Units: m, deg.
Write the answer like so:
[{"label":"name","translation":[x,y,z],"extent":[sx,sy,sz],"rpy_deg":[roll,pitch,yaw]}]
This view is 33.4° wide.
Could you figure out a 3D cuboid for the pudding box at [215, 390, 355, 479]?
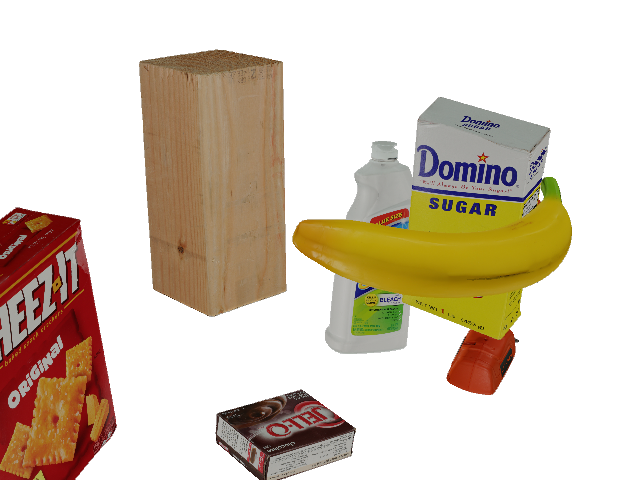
[{"label":"pudding box","translation":[-0.035,0.195,1.071],"extent":[0.113,0.039,0.090],"rpy_deg":[-12,27,-37]}]

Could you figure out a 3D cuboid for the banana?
[{"label":"banana","translation":[0.080,0.004,0.615],"extent":[0.197,0.037,0.070],"rpy_deg":[-9,40,-32]}]

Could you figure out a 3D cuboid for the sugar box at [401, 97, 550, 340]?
[{"label":"sugar box","translation":[0.116,-0.015,0.826],"extent":[0.093,0.176,0.048],"rpy_deg":[20,42,25]}]

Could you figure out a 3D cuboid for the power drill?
[{"label":"power drill","translation":[0.172,0.058,1.070],"extent":[0.057,0.188,0.184],"rpy_deg":[17,29,19]}]

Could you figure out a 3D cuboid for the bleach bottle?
[{"label":"bleach bottle","translation":[0.062,0.007,1.278],"extent":[0.102,0.251,0.068],"rpy_deg":[-2,16,-17]}]

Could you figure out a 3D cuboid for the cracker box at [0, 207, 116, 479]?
[{"label":"cracker box","translation":[-0.237,0.107,0.830],"extent":[0.072,0.214,0.164],"rpy_deg":[9,32,20]}]

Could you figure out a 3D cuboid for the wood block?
[{"label":"wood block","translation":[-0.091,-0.053,0.922],"extent":[0.090,0.206,0.091],"rpy_deg":[-18,26,-40]}]
